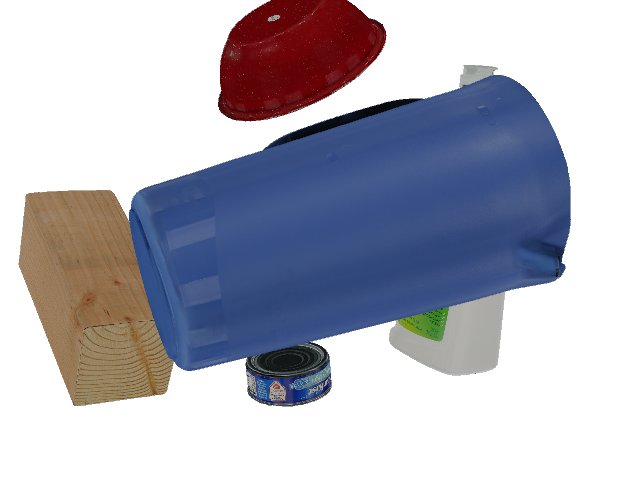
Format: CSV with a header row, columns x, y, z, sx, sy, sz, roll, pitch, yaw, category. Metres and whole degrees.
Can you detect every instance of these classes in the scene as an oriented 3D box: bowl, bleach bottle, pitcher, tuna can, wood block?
x,y,z,sx,sy,sz,roll,pitch,yaw,category
-0.028,-0.171,0.925,0.162,0.055,0.162,-20,31,13,bowl
0.115,-0.020,0.894,0.067,0.251,0.103,-4,16,-31,bleach bottle
0.012,-0.013,0.641,0.242,0.145,0.149,-16,-3,-14,pitcher
-0.032,0.132,1.070,0.086,0.034,0.086,-4,19,1,tuna can
-0.210,0.046,0.995,0.090,0.091,0.206,-4,37,-30,wood block
